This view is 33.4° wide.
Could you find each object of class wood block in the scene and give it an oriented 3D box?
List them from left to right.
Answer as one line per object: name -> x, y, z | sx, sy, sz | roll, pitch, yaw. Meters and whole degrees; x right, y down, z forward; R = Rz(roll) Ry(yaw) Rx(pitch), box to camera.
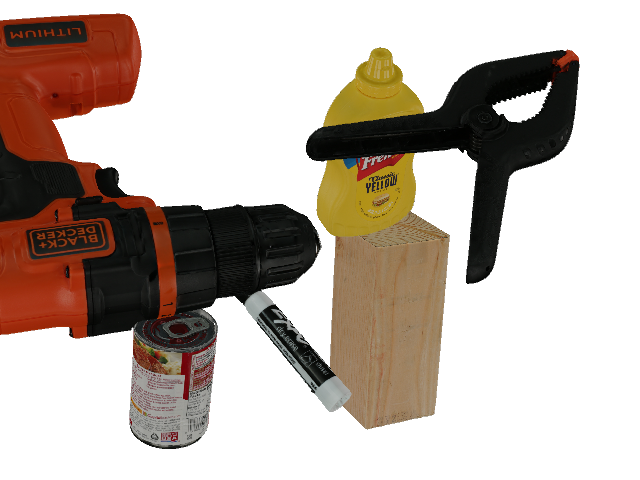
wood block -> 0.071, 0.082, 1.133 | 0.090, 0.206, 0.091 | -8, 23, -25

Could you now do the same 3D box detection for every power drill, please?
power drill -> -0.109, -0.037, 0.530 | 0.184, 0.188, 0.057 | -7, -43, -18

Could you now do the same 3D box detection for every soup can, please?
soup can -> -0.122, 0.112, 0.878 | 0.068, 0.102, 0.068 | 6, 29, -4

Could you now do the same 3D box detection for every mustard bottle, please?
mustard bottle -> 0.048, -0.092, 0.975 | 0.096, 0.192, 0.058 | -17, 48, -19

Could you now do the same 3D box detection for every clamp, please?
clamp -> 0.118, -0.066, 0.755 | 0.209, 0.165, 0.036 | -31, -30, -20

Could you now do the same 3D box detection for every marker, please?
marker -> -0.025, 0.061, 0.701 | 0.020, 0.121, 0.020 | -36, -21, -16
